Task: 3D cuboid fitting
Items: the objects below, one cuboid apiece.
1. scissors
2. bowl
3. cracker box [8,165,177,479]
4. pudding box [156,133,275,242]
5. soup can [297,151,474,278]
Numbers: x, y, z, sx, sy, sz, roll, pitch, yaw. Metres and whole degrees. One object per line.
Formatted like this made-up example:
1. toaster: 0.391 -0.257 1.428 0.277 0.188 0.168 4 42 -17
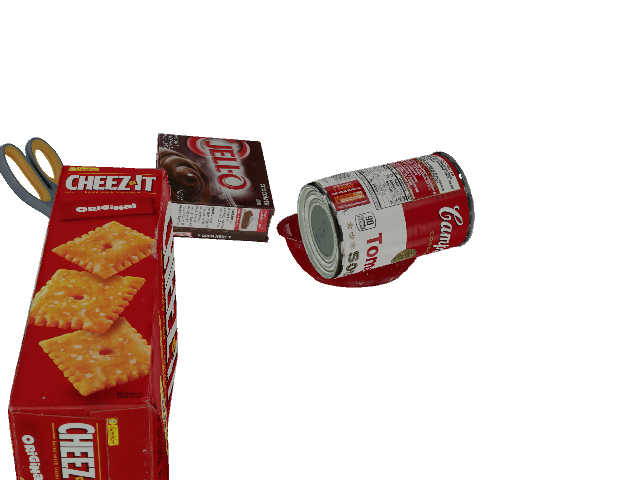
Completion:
1. scissors: -0.249 -0.024 1.072 0.016 0.201 0.096 -27 26 23
2. bowl: 0.036 0.009 1.098 0.162 0.055 0.162 -1 15 0
3. cracker box: -0.116 0.080 0.591 0.072 0.164 0.213 1 33 -6
4. pudding box: -0.090 -0.045 0.886 0.090 0.039 0.113 2 36 -13
5. soup can: 0.043 -0.018 0.724 0.102 0.068 0.069 -14 5 -21
